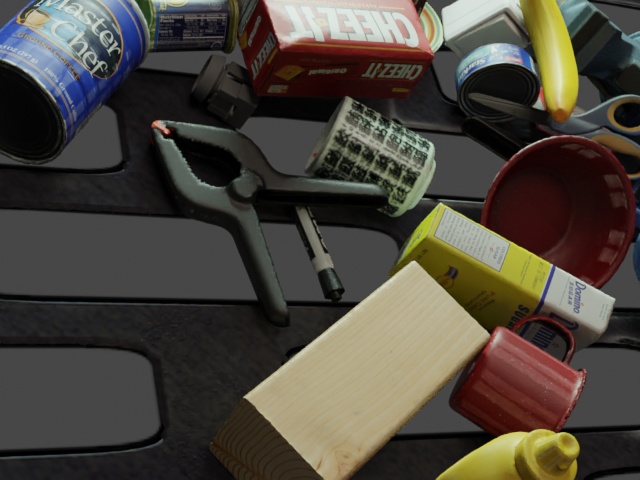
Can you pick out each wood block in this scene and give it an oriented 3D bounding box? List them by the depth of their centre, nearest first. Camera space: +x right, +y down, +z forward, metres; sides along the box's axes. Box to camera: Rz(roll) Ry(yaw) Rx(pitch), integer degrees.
[{"bbox_3d":[0.027,0.116,0.817,0.091,0.090,0.205,45,49,10],"label":"wood block"}]

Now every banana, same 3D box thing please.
[{"bbox_3d":[0.230,-0.198,1.087,0.069,0.037,0.198,14,57,-45],"label":"banana"}]

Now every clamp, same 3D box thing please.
[{"bbox_3d":[-0.054,-0.042,0.920,0.210,0.036,0.164,41,60,12],"label":"clamp"},{"bbox_3d":[0.222,-0.077,1.097,0.171,0.039,0.120,0,61,-34],"label":"clamp"}]

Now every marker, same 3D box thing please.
[{"bbox_3d":[-0.006,0.001,0.935,0.020,0.020,0.121,-5,59,-30],"label":"marker"}]

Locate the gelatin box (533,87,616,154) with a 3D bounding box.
[{"bbox_3d":[0.272,-0.123,1.148,0.089,0.030,0.073,26,24,-8],"label":"gelatin box"}]

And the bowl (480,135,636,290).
[{"bbox_3d":[0.213,-0.021,1.006,0.162,0.162,0.055,12,7,-19],"label":"bowl"}]

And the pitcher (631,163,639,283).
[{"bbox_3d":[0.390,-0.025,1.071,0.145,0.149,0.242,50,42,1],"label":"pitcher"}]

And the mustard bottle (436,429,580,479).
[{"bbox_3d":[0.121,0.182,0.745,0.096,0.192,0.058,6,53,-23],"label":"mustard bottle"}]

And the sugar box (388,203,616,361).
[{"bbox_3d":[0.157,0.042,0.934,0.176,0.093,0.048,30,62,-3],"label":"sugar box"}]

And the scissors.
[{"bbox_3d":[0.260,-0.134,1.097,0.201,0.016,0.096,32,92,-4],"label":"scissors"}]

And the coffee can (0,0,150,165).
[{"bbox_3d":[-0.218,-0.144,0.881,0.103,0.103,0.140,32,48,-2],"label":"coffee can"}]

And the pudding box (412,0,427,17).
[{"bbox_3d":[0.070,-0.265,1.095,0.039,0.090,0.113,-6,54,-23],"label":"pudding box"}]

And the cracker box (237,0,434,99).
[{"bbox_3d":[-0.004,-0.238,1.009,0.163,0.072,0.214,-3,59,-27],"label":"cracker box"}]

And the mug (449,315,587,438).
[{"bbox_3d":[0.166,0.115,0.883,0.081,0.093,0.117,32,78,5],"label":"mug"}]

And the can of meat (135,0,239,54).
[{"bbox_3d":[-0.134,-0.211,0.990,0.083,0.057,0.102,-7,33,-27],"label":"can of meat"}]

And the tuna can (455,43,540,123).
[{"bbox_3d":[0.184,-0.163,1.111,0.086,0.086,0.034,13,50,-18],"label":"tuna can"}]
